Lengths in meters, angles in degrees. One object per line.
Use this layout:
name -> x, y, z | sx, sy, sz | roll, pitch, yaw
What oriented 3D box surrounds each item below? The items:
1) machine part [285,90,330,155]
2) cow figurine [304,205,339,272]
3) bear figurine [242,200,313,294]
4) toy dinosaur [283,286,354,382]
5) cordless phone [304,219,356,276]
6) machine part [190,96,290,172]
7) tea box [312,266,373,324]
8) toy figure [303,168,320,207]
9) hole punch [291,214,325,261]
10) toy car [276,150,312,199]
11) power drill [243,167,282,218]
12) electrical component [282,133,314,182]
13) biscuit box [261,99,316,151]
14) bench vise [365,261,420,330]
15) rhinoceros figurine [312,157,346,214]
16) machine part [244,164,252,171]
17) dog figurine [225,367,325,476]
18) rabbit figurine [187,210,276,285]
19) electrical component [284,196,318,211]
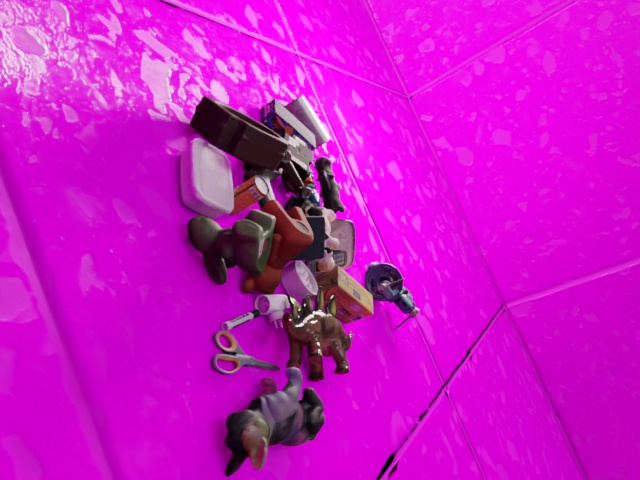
machine part -> -0.041, -0.382, 1.751 | 0.243, 0.079, 0.079 | 57, 28, -15
cow figurine -> -0.001, -0.004, 1.383 | 0.098, 0.068, 0.167 | 23, 56, -58
bear figurine -> -0.105, 0.026, 1.204 | 0.120, 0.196, 0.132 | 11, 38, -49
toy dinosaur -> 0.008, 0.223, 1.261 | 0.470, 0.105, 0.198 | 50, 30, -60
cordless phone -> 0.014, 0.020, 1.478 | 0.184, 0.089, 0.146 | -17, 114, -49
machine part -> -0.189, -0.248, 1.273 | 0.201, 0.087, 0.201 | 19, 16, -49
tea box -> 0.060, 0.152, 1.450 | 0.169, 0.098, 0.068 | 44, 34, -37
toy figure -> -0.034, -0.148, 1.586 | 0.058, 0.064, 0.154 | 0, 53, -17
hole punch -> -0.050, -0.007, 1.294 | 0.116, 0.092, 0.142 | -8, 106, -45
toy car -> -0.089, -0.183, 1.468 | 0.089, 0.053, 0.201 | 33, -20, 44
power drill -> -0.115, -0.079, 1.376 | 0.232, 0.086, 0.207 | 7, 69, -56
electrical component -> -0.079, -0.245, 1.569 | 0.114, 0.058, 0.134 | 35, 38, -26
biscuit box -> -0.094, -0.338, 1.642 | 0.202, 0.059, 0.063 | 36, 36, -41
bench vise -> 0.220, 0.162, 1.671 | 0.223, 0.129, 0.240 | 60, 9, 9
rhinoceros figurine -> 0.022, -0.162, 1.647 | 0.112, 0.073, 0.190 | 43, 33, -67
machine part -> -0.176, -0.228, 1.432 | 0.084, 0.039, 0.139 | 52, 27, -39
dog figurine -> -0.089, 0.361, 1.010 | 0.191, 0.108, 0.219 | 58, 32, -17
rabbit figurine -> -0.190, 0.004, 1.109 | 0.121, 0.170, 0.158 | -60, 161, -56
electrical component -> -0.033, -0.073, 1.495 | 0.119, 0.075, 0.048 | 42, 68, -41
